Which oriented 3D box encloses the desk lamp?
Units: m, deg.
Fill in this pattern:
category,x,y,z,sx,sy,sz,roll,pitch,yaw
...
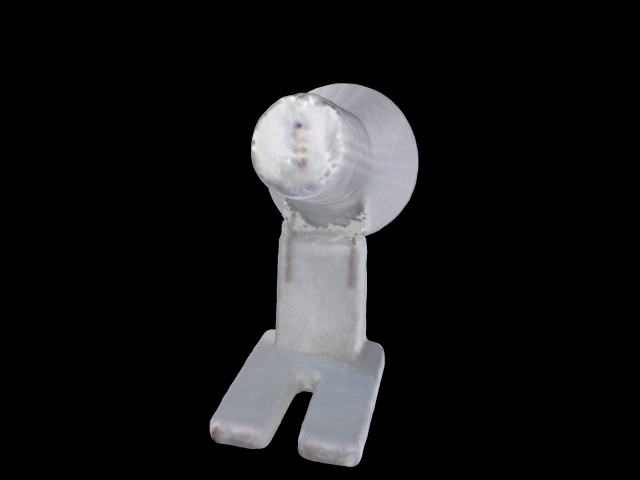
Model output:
category,x,y,z,sx,sy,sz,roll,pitch,yaw
desk lamp,0.004,0.001,0.400,0.117,0.214,0.203,4,20,11
